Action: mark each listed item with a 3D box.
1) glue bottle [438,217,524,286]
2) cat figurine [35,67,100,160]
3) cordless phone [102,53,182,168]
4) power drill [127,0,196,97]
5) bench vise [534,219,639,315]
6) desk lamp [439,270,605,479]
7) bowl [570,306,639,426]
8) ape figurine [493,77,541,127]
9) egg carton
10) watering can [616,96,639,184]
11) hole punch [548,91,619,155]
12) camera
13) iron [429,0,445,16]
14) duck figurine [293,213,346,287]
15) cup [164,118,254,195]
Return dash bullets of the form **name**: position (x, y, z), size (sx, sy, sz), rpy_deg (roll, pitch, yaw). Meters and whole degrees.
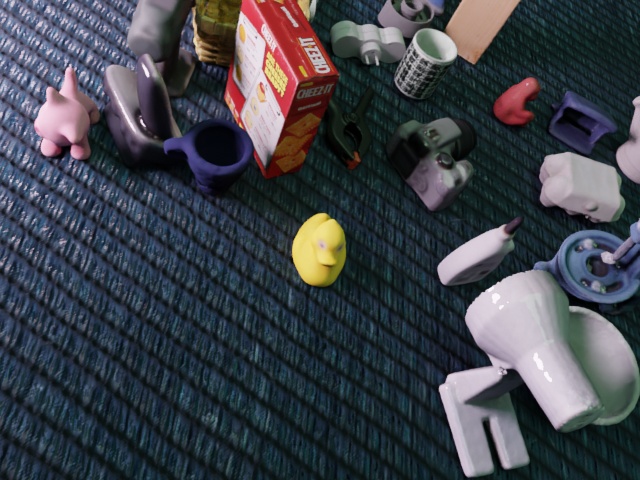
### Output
- **glue bottle**: position (0.236, 0.014, 0.809), size (0.078, 0.173, 0.037), rpy_deg (-6, 64, -21)
- **cat figurine**: position (-0.331, -0.165, 0.748), size (0.067, 0.117, 0.128), rpy_deg (5, 61, -16)
- **cordless phone**: position (-0.231, -0.196, 0.758), size (0.094, 0.185, 0.147), rpy_deg (-24, 72, -28)
- **power drill**: position (-0.212, -0.316, 0.816), size (0.076, 0.208, 0.229), rpy_deg (16, 59, -9)
- **bench vise**: position (0.453, 0.027, 0.848), size (0.208, 0.219, 0.121), rpy_deg (-5, 64, -21)
- **desk lamp**: position (0.242, 0.167, 0.704), size (0.118, 0.213, 0.203), rpy_deg (-4, 64, -20)
- **bowl**: position (0.361, 0.184, 0.818), size (0.168, 0.074, 0.167), rpy_deg (8, 60, -14)
- **ape figurine**: position (0.369, -0.259, 1.050), size (0.076, 0.092, 0.078), rpy_deg (14, 59, -11)
- **egg carton**: position (0.456, -0.089, 1.001), size (0.150, 0.069, 0.107), rpy_deg (15, 59, -10)
- **watering can**: position (0.644, -0.195, 1.048), size (0.173, 0.194, 0.101), rpy_deg (26, 58, -3)
- **hole punch**: position (0.500, -0.235, 1.082), size (0.108, 0.091, 0.101), rpy_deg (30, 57, -1)
- **camera**: position (0.203, -0.143, 0.926), size (0.137, 0.100, 0.143), rpy_deg (-27, 74, -28)
- **iron**: position (0.195, -0.592, 1.143), size (0.119, 0.141, 0.258), rpy_deg (-27, 74, -29)
- **duck figurine**: position (0.007, 0.003, 0.790), size (0.078, 0.086, 0.104), rpy_deg (8, 60, -14)
- **cup**: position (-0.156, -0.105, 0.788), size (0.118, 0.095, 0.091), rpy_deg (0, 63, -18)
